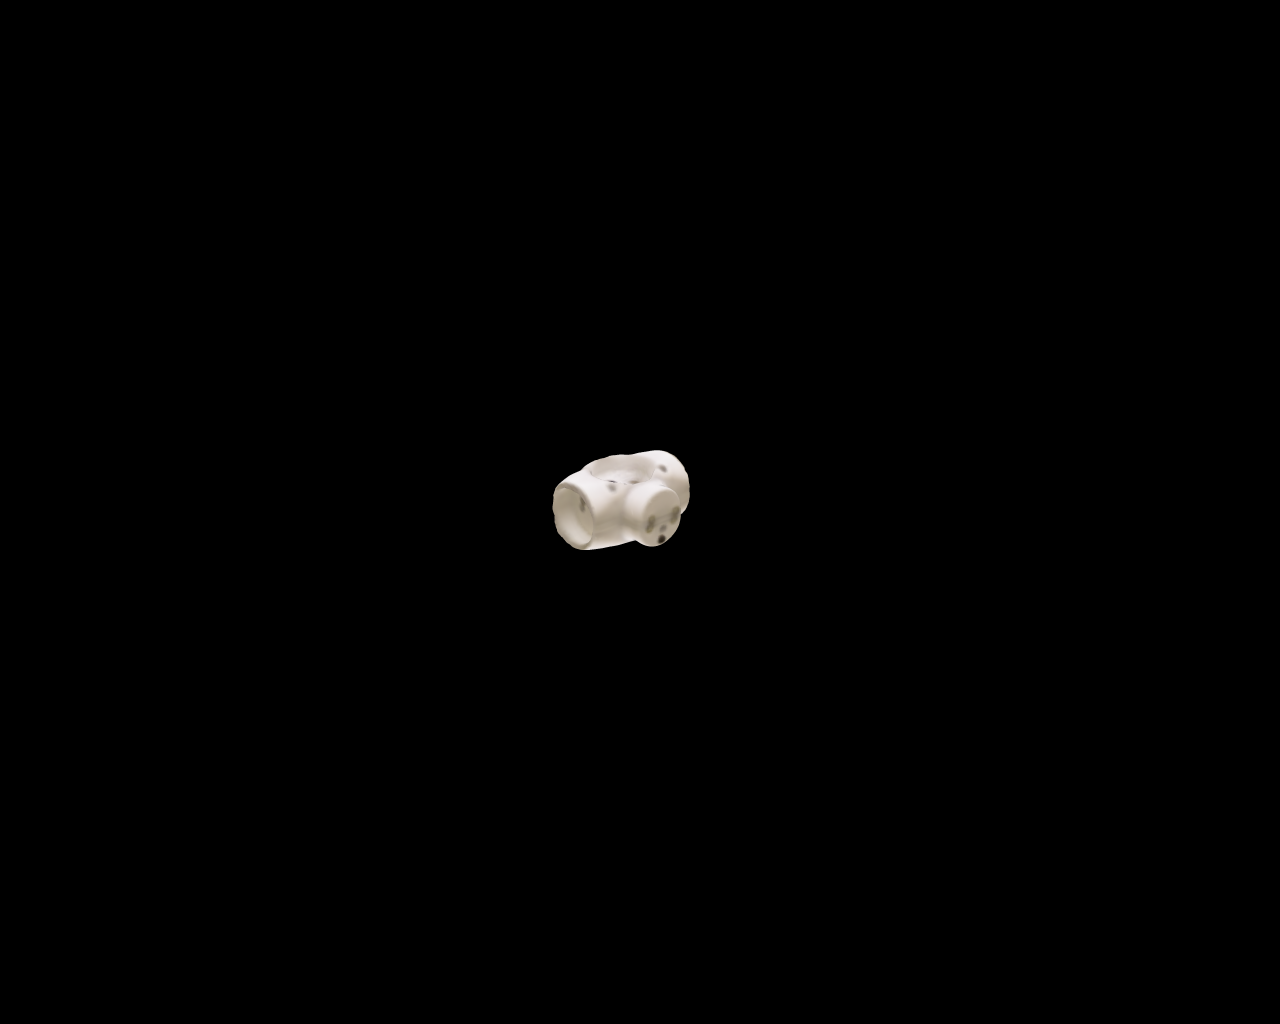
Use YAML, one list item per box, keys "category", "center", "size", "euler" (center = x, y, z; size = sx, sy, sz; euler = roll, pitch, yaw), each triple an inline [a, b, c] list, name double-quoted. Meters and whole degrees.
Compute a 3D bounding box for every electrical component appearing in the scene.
- category: "electrical component"
  center: [0.001, -0.003, 0.650]
  size: [0.077, 0.044, 0.079]
  euler: [-20, 32, -36]
